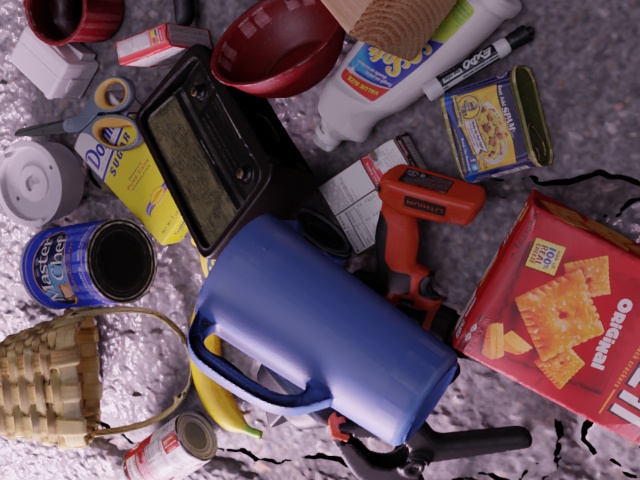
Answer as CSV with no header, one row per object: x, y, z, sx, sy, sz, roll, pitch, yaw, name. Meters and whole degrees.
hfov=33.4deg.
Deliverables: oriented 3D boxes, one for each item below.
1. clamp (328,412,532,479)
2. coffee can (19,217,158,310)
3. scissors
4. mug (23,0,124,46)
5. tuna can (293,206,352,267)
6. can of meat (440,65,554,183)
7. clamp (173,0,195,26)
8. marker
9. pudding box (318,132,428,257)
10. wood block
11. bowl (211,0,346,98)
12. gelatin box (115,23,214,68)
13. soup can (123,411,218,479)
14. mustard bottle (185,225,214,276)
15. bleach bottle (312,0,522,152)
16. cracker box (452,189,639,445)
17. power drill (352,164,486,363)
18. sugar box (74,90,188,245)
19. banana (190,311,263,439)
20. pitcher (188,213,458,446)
0.094,0.232,1.102,0.209,0.036,0.165,19,118,-21,clamp
-0.278,0.030,1.278,0.141,0.102,0.103,-7,95,43,coffee can
-0.288,-0.156,1.274,0.202,0.016,0.096,14,102,28,scissors
-0.298,-0.277,1.270,0.117,0.081,0.093,7,101,27,mug
-0.008,0.001,1.154,0.086,0.086,0.034,44,113,16,tuna can
0.174,-0.112,1.056,0.084,0.057,0.102,-14,90,31,can of meat
-0.178,-0.338,1.222,0.120,0.039,0.171,20,101,19,clamp
0.157,-0.176,1.050,0.121,0.020,0.020,-31,82,3,marker
0.065,-0.047,1.134,0.114,0.039,0.090,-33,84,31,pudding box
0.038,-0.276,1.039,0.091,0.090,0.206,-53,46,24,wood block
-0.033,-0.201,1.126,0.162,0.162,0.055,-8,136,29,bowl
-0.175,-0.220,1.209,0.073,0.089,0.030,-13,89,29,gelatin box
-0.182,0.261,1.297,0.102,0.068,0.068,-37,80,27,soup can
-0.078,0.029,1.212,0.192,0.058,0.096,36,115,20,mustard bottle
0.083,-0.179,1.092,0.251,0.068,0.102,-47,72,28,bleach bottle
0.254,0.076,1.000,0.214,0.072,0.164,28,111,3,cracker box
0.111,0.028,1.084,0.184,0.057,0.188,17,119,12,power drill
-0.210,-0.088,1.273,0.176,0.048,0.093,44,115,15,sugar box
-0.122,0.145,1.268,0.070,0.037,0.198,-15,91,12,banana
0.001,0.097,1.033,0.243,0.144,0.149,33,104,17,pitcher
